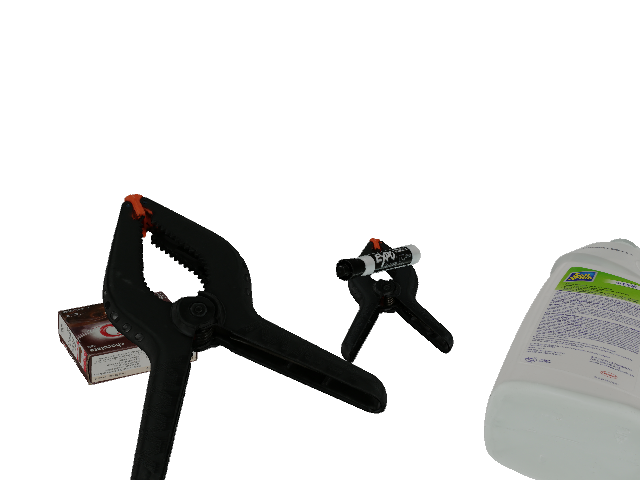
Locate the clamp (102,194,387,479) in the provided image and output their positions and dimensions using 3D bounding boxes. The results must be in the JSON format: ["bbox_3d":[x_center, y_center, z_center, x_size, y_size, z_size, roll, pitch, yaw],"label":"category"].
[{"bbox_3d":[-0.065,0.053,0.663,0.164,0.210,0.036,-14,-32,-20],"label":"clamp"}]

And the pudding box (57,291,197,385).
[{"bbox_3d":[-0.186,0.093,1.033,0.113,0.039,0.090,-12,29,-28],"label":"pudding box"}]

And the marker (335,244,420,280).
[{"bbox_3d":[0.052,0.019,0.956,0.020,0.020,0.120,0,6,36],"label":"marker"}]

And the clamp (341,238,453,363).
[{"bbox_3d":[0.084,0.067,1.188,0.120,0.171,0.039,5,-43,-3],"label":"clamp"}]

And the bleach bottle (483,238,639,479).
[{"bbox_3d":[0.184,0.063,0.691,0.103,0.068,0.250,14,29,19],"label":"bleach bottle"}]
